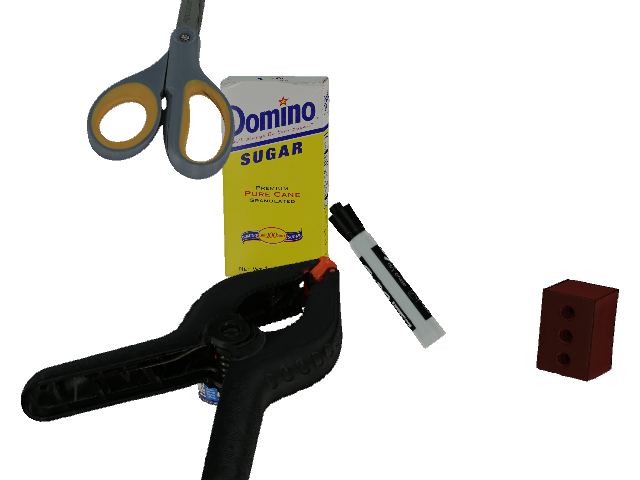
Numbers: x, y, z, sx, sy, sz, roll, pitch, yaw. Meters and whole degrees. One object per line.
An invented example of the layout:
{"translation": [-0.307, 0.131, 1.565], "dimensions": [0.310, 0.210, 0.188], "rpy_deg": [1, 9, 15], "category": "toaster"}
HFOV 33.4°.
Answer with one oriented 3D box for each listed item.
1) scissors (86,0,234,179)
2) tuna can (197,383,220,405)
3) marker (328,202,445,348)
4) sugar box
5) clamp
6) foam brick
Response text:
{"translation": [-0.104, -0.117, 0.671], "dimensions": [0.096, 0.202, 0.016], "rpy_deg": [-8, -35, -11], "category": "scissors"}
{"translation": [-0.075, 0.123, 1.006], "dimensions": [0.086, 0.034, 0.086], "rpy_deg": [-7, 14, 2], "category": "tuna can"}
{"translation": [0.045, 0.023, 0.758], "dimensions": [0.020, 0.121, 0.020], "rpy_deg": [-35, -8, -6], "category": "marker"}
{"translation": [-0.039, -0.056, 0.945], "dimensions": [0.093, 0.176, 0.048], "rpy_deg": [1, 16, 7], "category": "sugar box"}
{"translation": [-0.038, 0.063, 0.502], "dimensions": [0.171, 0.039, 0.120], "rpy_deg": [-31, 52, -34], "category": "clamp"}
{"translation": [0.231, 0.080, 0.958], "dimensions": [0.053, 0.078, 0.051], "rpy_deg": [12, 17, 37], "category": "foam brick"}
